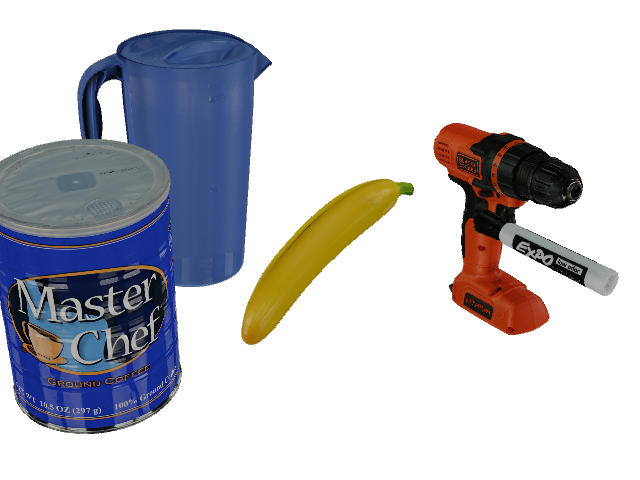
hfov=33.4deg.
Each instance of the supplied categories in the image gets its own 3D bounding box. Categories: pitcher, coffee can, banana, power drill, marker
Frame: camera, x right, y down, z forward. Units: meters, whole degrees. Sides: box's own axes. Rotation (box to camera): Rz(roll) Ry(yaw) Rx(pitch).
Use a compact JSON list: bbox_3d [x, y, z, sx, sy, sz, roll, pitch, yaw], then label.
[{"bbox_3d":[-0.140,-0.079,1.058,0.149,0.243,0.144,12,27,20],"label":"pitcher"},{"bbox_3d":[-0.135,0.026,0.621,0.103,0.140,0.103,1,32,-1],"label":"coffee can"},{"bbox_3d":[0.001,0.011,0.890,0.037,0.198,0.069,47,-1,38],"label":"banana"},{"bbox_3d":[0.178,-0.009,1.014,0.057,0.188,0.185,-16,26,-25],"label":"power drill"},{"bbox_3d":[0.157,0.006,0.761,0.020,0.020,0.121,0,23,-45],"label":"marker"}]
